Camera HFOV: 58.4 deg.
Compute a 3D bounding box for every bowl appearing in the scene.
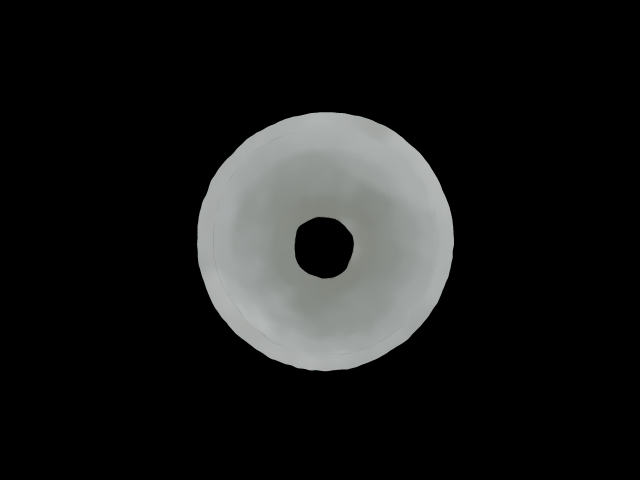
[{"bbox_3d":[0.004,0.001,0.400,0.167,0.074,0.167,0,86,0],"label":"bowl"}]
